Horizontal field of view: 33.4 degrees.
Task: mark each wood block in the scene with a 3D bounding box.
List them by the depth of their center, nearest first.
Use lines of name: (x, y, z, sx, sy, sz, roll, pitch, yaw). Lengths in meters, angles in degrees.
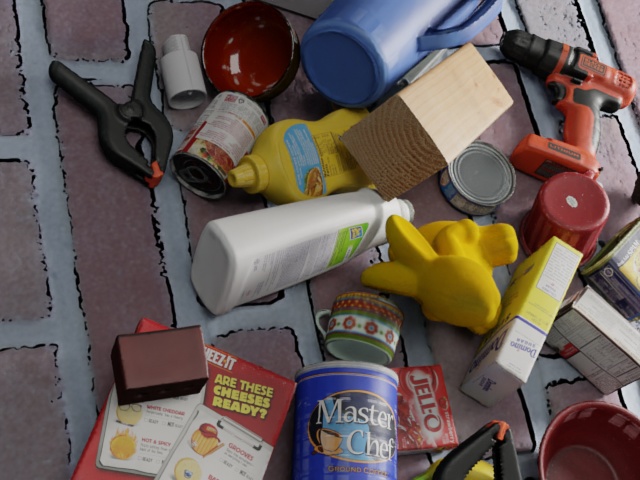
wood block: (0.122, -0.134, 1.173, 0.090, 0.091, 0.205, 54, 38, -4)

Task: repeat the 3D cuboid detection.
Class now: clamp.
clamp: (0.134, 0.275, 1.043, 0.164, 0.036, 0.210, 16, 81, -10)
clamp: (-0.200, -0.140, 1.145, 0.120, 0.039, 0.171, -30, 82, -21)

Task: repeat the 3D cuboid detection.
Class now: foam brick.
foam brick: (-0.144, 0.113, 0.958, 0.078, 0.053, 0.051, -6, 67, -20)

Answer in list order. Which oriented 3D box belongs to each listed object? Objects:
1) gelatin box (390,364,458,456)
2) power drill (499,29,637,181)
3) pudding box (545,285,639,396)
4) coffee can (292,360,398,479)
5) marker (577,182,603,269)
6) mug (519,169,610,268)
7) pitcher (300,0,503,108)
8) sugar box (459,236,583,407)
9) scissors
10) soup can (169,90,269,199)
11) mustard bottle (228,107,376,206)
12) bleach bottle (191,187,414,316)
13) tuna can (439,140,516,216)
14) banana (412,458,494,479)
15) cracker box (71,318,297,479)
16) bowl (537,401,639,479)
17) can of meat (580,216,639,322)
gelatin box: (0.097, 0.176, 1.105, 0.073, 0.030, 0.089, -1, 67, -20)
power drill: (0.291, -0.163, 1.313, 0.184, 0.057, 0.187, 22, 62, -2)
pudding box: (0.305, 0.112, 1.171, 0.113, 0.090, 0.039, 41, 60, 2)
coffee can: (0.024, 0.198, 1.028, 0.102, 0.103, 0.140, 9, 64, -15)
marker: (0.319, -0.018, 1.277, 0.020, 0.020, 0.121, 25, 61, -7)
mug: (0.287, -0.033, 1.224, 0.093, 0.081, 0.117, 30, 64, 14)
pitcher: (0.089, -0.250, 1.209, 0.145, 0.149, 0.242, 48, 49, -9)
sugar box: (0.216, 0.088, 1.151, 0.048, 0.093, 0.176, 34, 60, 0)
scissors: (0.077, -0.189, 1.275, 0.096, 0.016, 0.201, 31, 60, -3)
soup can: (-0.107, -0.103, 1.142, 0.068, 0.069, 0.102, 32, 59, -3)
mustard bottle: (-0.017, -0.084, 1.147, 0.191, 0.058, 0.096, -17, 91, -37)
bleach bottle: (-0.007, 0.001, 1.122, 0.250, 0.103, 0.068, -15, 54, -33)
tuna can: (0.183, -0.072, 1.247, 0.086, 0.034, 0.086, 7, 64, -16)
banana: (0.184, 0.277, 1.088, 0.198, 0.037, 0.069, 34, 83, 1)
cracker box: (-0.135, 0.204, 0.989, 0.164, 0.072, 0.213, 24, 60, -7)
bowl: (0.290, 0.253, 1.121, 0.162, 0.055, 0.162, 7, 64, -16)
can of meat: (0.370, 0.035, 1.249, 0.084, 0.058, 0.102, 48, 61, 4)
